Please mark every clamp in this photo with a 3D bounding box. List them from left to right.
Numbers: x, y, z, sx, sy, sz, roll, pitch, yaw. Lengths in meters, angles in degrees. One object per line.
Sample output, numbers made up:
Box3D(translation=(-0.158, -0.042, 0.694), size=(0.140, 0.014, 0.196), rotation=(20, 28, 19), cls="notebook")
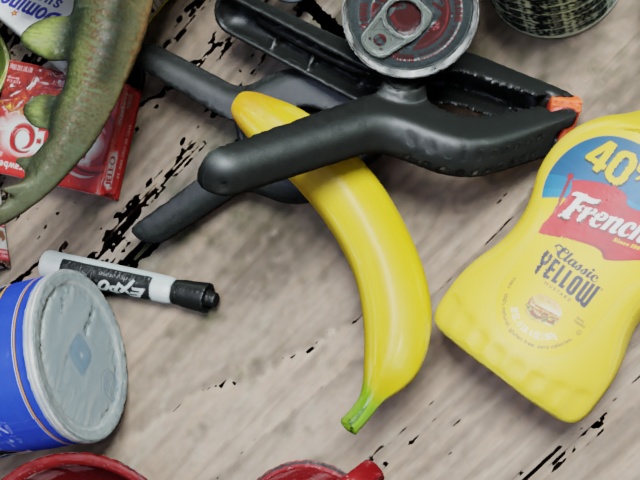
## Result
Box3D(translation=(-0.041, -0.050, 0.634), size=(0.172, 0.039, 0.120), rotation=(8, 100, 16), cls="clamp")
Box3D(translation=(0.034, -0.081, 0.579), size=(0.209, 0.036, 0.164), rotation=(1, 44, -11), cls="clamp")

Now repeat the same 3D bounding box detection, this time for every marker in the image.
Box3D(translation=(-0.118, 0.026, 0.661), size=(0.121, 0.020, 0.020), rotation=(11, 89, 19), cls="marker")

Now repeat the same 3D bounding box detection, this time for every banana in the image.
Box3D(translation=(0.014, 0.000, 0.574), size=(0.069, 0.037, 0.198), rotation=(-15, 74, -20), cls="banana")

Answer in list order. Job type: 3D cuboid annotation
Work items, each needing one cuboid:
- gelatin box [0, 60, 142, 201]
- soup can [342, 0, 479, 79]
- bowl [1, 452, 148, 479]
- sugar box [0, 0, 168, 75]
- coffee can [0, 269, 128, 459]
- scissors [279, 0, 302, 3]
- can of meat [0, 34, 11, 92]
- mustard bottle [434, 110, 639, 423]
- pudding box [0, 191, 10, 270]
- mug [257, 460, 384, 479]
Box3D(translation=(-0.163, -0.070, 0.679), size=(0.089, 0.030, 0.073), rotation=(13, 89, 19), cls="gelatin box")
Box3D(translation=(0.047, -0.138, 0.569), size=(0.068, 0.102, 0.068), rotation=(2, 122, 2), cls="soup can")
Box3D(translation=(-0.133, 0.204, 0.632), size=(0.162, 0.055, 0.162), rotation=(-2, 85, 18), cls="bowl")
Box3D(translation=(-0.122, -0.187, 0.654), size=(0.093, 0.048, 0.176), rotation=(40, 90, 18), cls="sugar box")
Box3D(translation=(-0.202, 0.082, 0.640), size=(0.140, 0.102, 0.103), rotation=(-13, 81, 17), cls="coffee can")
Box3D(translation=(-0.039, -0.223, 0.618), size=(0.096, 0.016, 0.201), rotation=(-43, 96, 0), cls="scissors")
Box3D(translation=(-0.254, -0.100, 0.679), size=(0.084, 0.057, 0.102), rotation=(-11, 42, 14), cls="can of meat")
Box3D(translation=(0.151, -0.006, 0.556), size=(0.096, 0.058, 0.192), rotation=(37, 97, 18), cls="mustard bottle")
Box3D(translation=(-0.266, -0.015, 0.704), size=(0.114, 0.039, 0.090), rotation=(-12, 83, 19), cls="pudding box")
Box3D(translation=(-0.011, 0.164, 0.582), size=(0.117, 0.081, 0.093), rotation=(-43, 74, 10), cls="mug")
